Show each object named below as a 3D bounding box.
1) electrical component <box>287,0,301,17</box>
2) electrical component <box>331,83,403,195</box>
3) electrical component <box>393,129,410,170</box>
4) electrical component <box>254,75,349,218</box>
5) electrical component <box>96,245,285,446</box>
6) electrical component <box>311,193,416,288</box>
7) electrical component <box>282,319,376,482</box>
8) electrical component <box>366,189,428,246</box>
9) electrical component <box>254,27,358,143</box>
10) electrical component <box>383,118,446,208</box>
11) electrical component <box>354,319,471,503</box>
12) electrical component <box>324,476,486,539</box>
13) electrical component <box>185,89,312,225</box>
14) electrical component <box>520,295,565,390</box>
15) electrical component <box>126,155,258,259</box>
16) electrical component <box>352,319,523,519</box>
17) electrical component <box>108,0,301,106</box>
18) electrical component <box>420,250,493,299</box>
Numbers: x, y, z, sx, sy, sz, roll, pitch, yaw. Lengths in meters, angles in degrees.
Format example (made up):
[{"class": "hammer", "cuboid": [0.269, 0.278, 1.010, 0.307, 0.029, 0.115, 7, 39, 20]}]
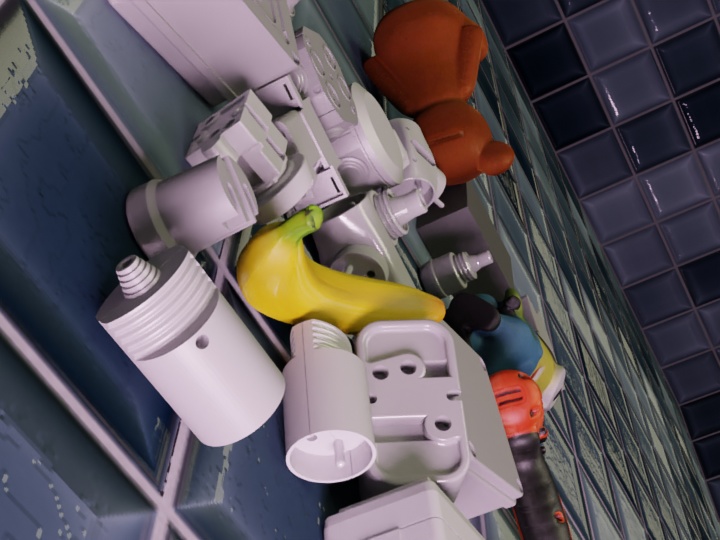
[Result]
[{"class": "electrical component", "cuboid": [-0.059, -0.172, 0.703, 0.035, 0.061, 0.035, 57, 19, -31]}, {"class": "electrical component", "cuboid": [-0.005, -0.091, 0.781, 0.080, 0.051, 0.080, 57, 19, -30]}, {"class": "electrical component", "cuboid": [0.009, -0.101, 0.855, 0.062, 0.043, 0.043, 61, 17, -14]}, {"class": "electrical component", "cuboid": [-0.045, -0.068, 0.638, 0.081, 0.042, 0.063, 62, 20, -13]}, {"class": "electrical component", "cuboid": [-0.069, 0.027, 0.424, 0.081, 0.043, 0.043, 57, 18, -30]}, {"class": "electrical component", "cuboid": [0.000, 0.000, 0.680, 0.077, 0.044, 0.079, 62, 16, -15]}, {"class": "electrical component", "cuboid": [-0.017, 0.061, 0.540, 0.043, 0.043, 0.081, 52, 21, -41]}, {"class": "electrical component", "cuboid": [0.016, -0.036, 0.750, 0.048, 0.062, 0.048, 57, 18, -30]}, {"class": "electrical component", "cuboid": [-0.040, -0.115, 0.702, 0.080, 0.051, 0.080, 56, 19, -30]}, {"class": "electrical component", "cuboid": [0.049, -0.082, 0.944, 0.079, 0.043, 0.077, 37, 32, -40]}, {"class": "electrical component", "cuboid": [0.025, 0.082, 0.583, 0.059, 0.054, 0.095, 98, -11, -56]}, {"class": "electrical component", "cuboid": [0.031, 0.153, 0.532, 0.096, 0.062, 0.061, 52, 21, -40]}, {"class": "electrical component", "cuboid": [-0.058, -0.058, 0.576, 0.055, 0.048, 0.066, 50, 21, -24]}, {"class": "electrical component", "cuboid": [0.155, 0.080, 1.044, 0.050, 0.056, 0.089, 47, 25, -50]}, {"class": "electrical component", "cuboid": [-0.074, -0.027, 0.478, 0.040, 0.046, 0.040, 57, 18, -30]}, {"class": "electrical component", "cuboid": [0.050, 0.095, 0.685, 0.109, 0.056, 0.108, 43, 28, -54]}, {"class": "electrical component", "cuboid": [-0.088, -0.153, 0.592, 0.113, 0.057, 0.078, 44, 27, -53]}, {"class": "electrical component", "cuboid": [0.084, 0.000, 0.917, 0.035, 0.061, 0.035, 57, 19, -31]}]
